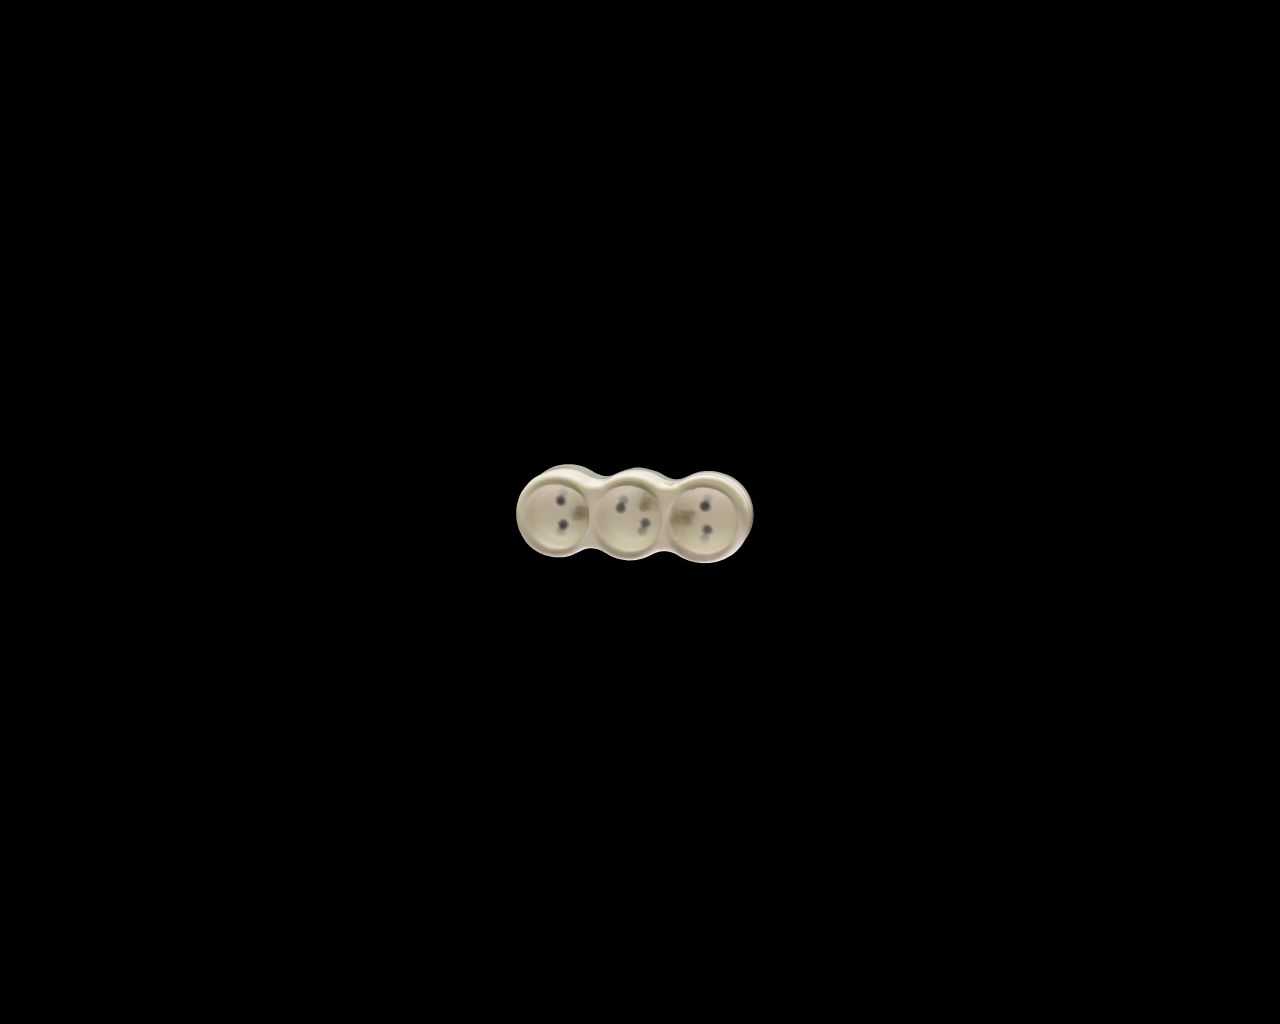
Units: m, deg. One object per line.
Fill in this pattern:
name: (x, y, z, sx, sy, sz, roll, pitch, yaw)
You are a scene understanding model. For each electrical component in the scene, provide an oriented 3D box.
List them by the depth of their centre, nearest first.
electrical component: (0.001, -0.003, 0.650, 0.138, 0.052, 0.074, 2, 12, 12)
